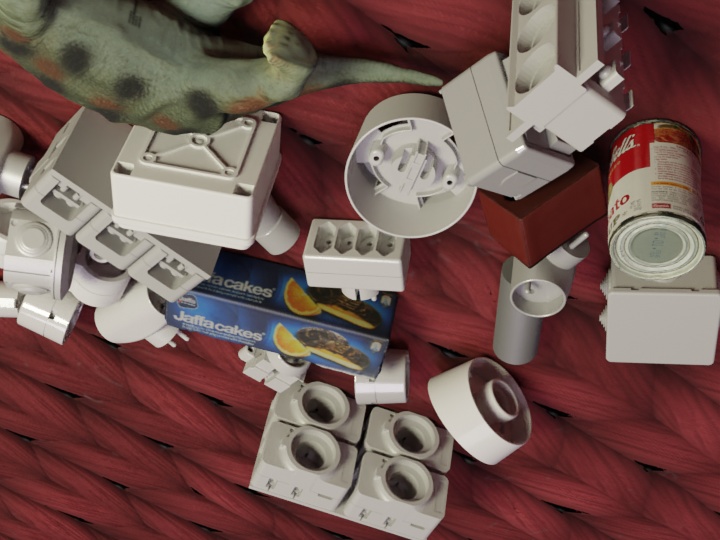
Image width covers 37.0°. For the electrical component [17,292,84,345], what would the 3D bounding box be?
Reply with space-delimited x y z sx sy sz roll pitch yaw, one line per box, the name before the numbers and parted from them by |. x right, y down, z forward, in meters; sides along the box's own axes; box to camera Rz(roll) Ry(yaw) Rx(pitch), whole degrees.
electrical component | -0.294 0.037 1.025 0.047 0.055 0.055 23 137 -6

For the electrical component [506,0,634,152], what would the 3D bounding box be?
electrical component | 0.133 -0.138 0.685 0.063 0.121 0.079 30 135 -21

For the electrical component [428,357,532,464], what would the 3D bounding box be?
electrical component | 0.111 0.131 1.001 0.099 0.099 0.064 38 126 -25

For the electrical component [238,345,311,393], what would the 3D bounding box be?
electrical component | -0.076 0.084 1.030 0.066 0.048 0.055 31 142 -19

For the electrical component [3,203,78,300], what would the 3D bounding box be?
electrical component | -0.264 -0.017 0.894 0.051 0.080 0.080 7 139 -10

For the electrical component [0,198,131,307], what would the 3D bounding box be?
electrical component | -0.280 -0.005 0.976 0.138 0.052 0.073 24 136 -12

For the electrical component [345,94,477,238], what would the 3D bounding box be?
electrical component | 0.041 -0.081 0.811 0.099 0.064 0.099 7 137 6

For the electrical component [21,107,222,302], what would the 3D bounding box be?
electrical component | -0.187 -0.053 0.876 0.150 0.089 0.062 36 133 -24

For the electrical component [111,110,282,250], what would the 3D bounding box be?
electrical component | -0.123 -0.077 0.821 0.109 0.108 0.056 10 135 2

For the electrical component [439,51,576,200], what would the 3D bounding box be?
electrical component | 0.104 -0.107 0.752 0.062 0.096 0.061 11 148 -44

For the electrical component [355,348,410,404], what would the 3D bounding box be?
electrical component | 0.022 0.100 1.018 0.047 0.055 0.055 0 136 8

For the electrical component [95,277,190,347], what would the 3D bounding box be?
electrical component | -0.197 0.047 1.018 0.077 0.044 0.079 -25 126 34

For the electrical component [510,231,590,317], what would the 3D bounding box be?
electrical component | 0.153 -0.014 0.846 0.043 0.077 0.079 29 135 -17

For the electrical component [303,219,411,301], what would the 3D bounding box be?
electrical component | 0.000 0.000 0.920 0.083 0.047 0.075 3 137 10

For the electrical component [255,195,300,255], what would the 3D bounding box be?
electrical component | -0.081 -0.043 0.898 0.044 0.044 0.065 -19 134 29

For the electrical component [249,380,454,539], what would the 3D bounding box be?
electrical component | -0.004 0.187 1.078 0.186 0.105 0.060 19 137 -7

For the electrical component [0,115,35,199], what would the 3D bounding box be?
electrical component | -0.292 -0.081 0.879 0.079 0.077 0.044 18 137 -6

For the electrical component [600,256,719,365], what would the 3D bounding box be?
electrical component | 0.250 0.032 0.894 0.100 0.048 0.099 1 136 12

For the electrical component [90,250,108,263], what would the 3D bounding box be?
electrical component | -0.214 -0.034 0.922 0.043 0.062 0.043 7 137 6

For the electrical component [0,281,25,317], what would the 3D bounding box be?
electrical component | -0.348 0.028 1.039 0.046 0.040 0.040 3 137 2
